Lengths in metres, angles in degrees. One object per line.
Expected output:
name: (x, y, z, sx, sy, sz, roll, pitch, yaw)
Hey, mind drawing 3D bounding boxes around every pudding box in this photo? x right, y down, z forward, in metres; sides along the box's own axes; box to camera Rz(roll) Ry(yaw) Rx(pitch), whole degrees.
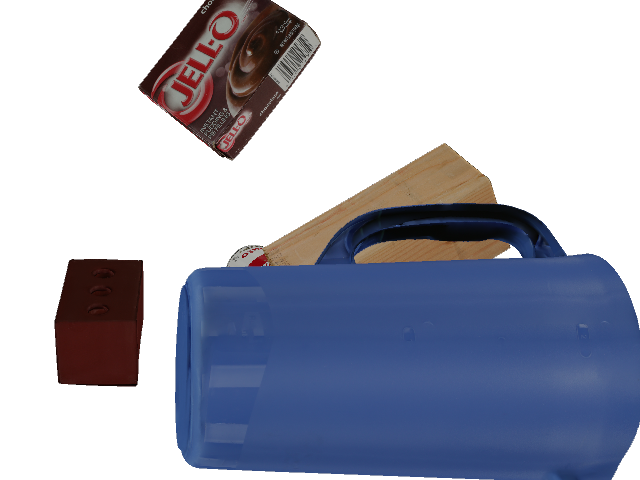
pudding box: (-0.067, -0.129, 0.789, 0.090, 0.113, 0.039, 38, -2, 29)

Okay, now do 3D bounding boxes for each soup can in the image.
soup can: (-0.057, 0.047, 1.191, 0.068, 0.068, 0.102, 0, 11, -27)

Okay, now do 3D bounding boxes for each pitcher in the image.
pitcher: (0.043, 0.062, 0.603, 0.242, 0.145, 0.149, 2, 16, -11)

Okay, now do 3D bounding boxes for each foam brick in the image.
foam brick: (-0.146, 0.054, 0.714, 0.053, 0.051, 0.078, 1, 30, -7)

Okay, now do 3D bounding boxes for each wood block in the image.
wood block: (0.063, 0.008, 1.014, 0.206, 0.091, 0.090, -30, 37, -8)
